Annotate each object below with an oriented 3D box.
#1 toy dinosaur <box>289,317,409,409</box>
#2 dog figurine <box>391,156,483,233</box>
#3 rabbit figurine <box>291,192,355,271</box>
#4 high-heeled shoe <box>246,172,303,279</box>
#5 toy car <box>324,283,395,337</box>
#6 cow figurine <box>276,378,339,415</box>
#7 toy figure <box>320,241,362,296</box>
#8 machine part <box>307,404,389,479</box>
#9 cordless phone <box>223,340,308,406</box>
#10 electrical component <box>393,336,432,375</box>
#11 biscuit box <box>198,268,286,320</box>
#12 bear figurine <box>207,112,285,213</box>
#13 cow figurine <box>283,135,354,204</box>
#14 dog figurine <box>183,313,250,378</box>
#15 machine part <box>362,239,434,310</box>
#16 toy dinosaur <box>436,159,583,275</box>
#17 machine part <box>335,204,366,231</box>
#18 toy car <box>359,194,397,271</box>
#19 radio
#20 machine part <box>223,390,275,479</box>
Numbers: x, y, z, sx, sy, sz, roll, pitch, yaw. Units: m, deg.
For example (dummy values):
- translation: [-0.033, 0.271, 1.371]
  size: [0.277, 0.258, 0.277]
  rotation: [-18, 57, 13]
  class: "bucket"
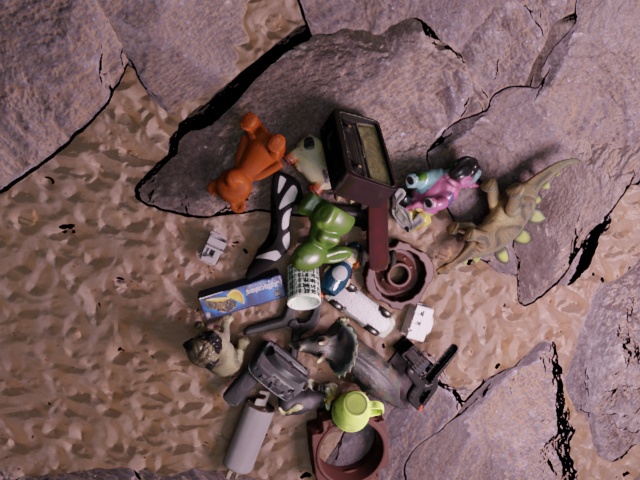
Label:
- translation: [0.118, 0.318, 1.310]
  size: [0.404, 0.192, 0.131]
  rotation: [39, 92, -13]
  class: "toy dinosaur"
- translation: [0.297, -0.122, 1.319]
  size: [0.219, 0.191, 0.108]
  rotation: [-24, 68, -32]
  class: "dog figurine"
- translation: [-0.003, -0.004, 1.245]
  size: [0.159, 0.121, 0.170]
  rotation: [26, 96, -49]
  class: "rabbit figurine"
- translation: [-0.124, -0.036, 1.261]
  size: [0.145, 0.086, 0.249]
  rotation: [45, 83, -13]
  class: "high-heeled shoe"
- translation: [0.100, 0.170, 1.351]
  size: [0.201, 0.056, 0.073]
  rotation: [37, 85, -11]
  class: "toy car"
- translation: [-0.027, 0.393, 1.341]
  size: [0.167, 0.098, 0.068]
  rotation: [-8, 95, -10]
  class: "cow figurine"
- translation: [0.060, 0.065, 1.308]
  size: [0.064, 0.058, 0.154]
  rotation: [43, 69, -25]
  class: "toy figure"
- translation: [0.073, 0.528, 1.389]
  size: [0.201, 0.087, 0.200]
  rotation: [-8, 100, -11]
  class: "machine part"
- translation: [-0.130, 0.348, 1.289]
  size: [0.146, 0.089, 0.184]
  rotation: [42, 92, -14]
  class: "cordless phone"
- translation: [0.250, 0.312, 1.396]
  size: [0.048, 0.075, 0.119]
  rotation: [-39, 108, -2]
  class: "electrical component"
- translation: [-0.185, 0.128, 1.284]
  size: [0.203, 0.063, 0.059]
  rotation: [-16, 103, -8]
  class: "biscuit box"
- translation: [-0.170, -0.167, 1.210]
  size: [0.120, 0.132, 0.196]
  rotation: [41, 85, 10]
  class: "bear figurine"
- translation: [0.021, -0.164, 1.269]
  size: [0.127, 0.085, 0.195]
  rotation: [-43, 99, -1]
  class: "cow figurine"
- translation: [-0.238, 0.270, 1.221]
  size: [0.121, 0.191, 0.172]
  rotation: [-30, 102, 7]
  class: "dog figurine"
- translation: [0.195, 0.085, 1.356]
  size: [0.179, 0.056, 0.179]
  rotation: [-1, 99, -10]
  class: "machine part"
- translation: [0.473, -0.068, 1.343]
  size: [0.471, 0.105, 0.198]
  rotation: [-44, 131, 3]
  class: "toy dinosaur"
- translation: [0.087, -0.061, 1.321]
  size: [0.139, 0.039, 0.084]
  rotation: [2, 106, -13]
  class: "machine part"
- translation: [0.138, -0.027, 1.289]
  size: [0.089, 0.053, 0.202]
  rotation: [-2, 91, -4]
  class: "toy car"
- translation: [0.081, -0.186, 1.198]
  size: [0.131, 0.230, 0.073]
  rotation: [13, 136, -26]
  class: "radio"
- translation: [-0.176, 0.485, 1.336]
  size: [0.079, 0.079, 0.243]
  rotation: [21, 93, -14]
  class: "machine part"
